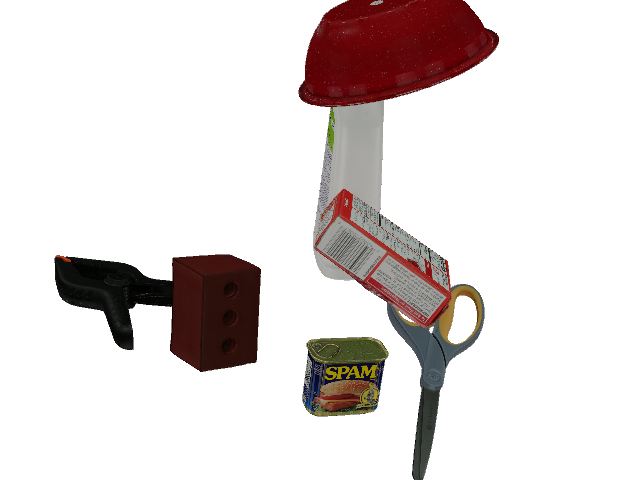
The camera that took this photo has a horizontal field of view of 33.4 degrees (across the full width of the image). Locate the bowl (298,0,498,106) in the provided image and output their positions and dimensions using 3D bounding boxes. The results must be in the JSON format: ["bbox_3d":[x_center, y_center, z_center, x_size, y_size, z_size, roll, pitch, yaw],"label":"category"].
[{"bbox_3d":[0.053,-0.159,0.826,0.162,0.055,0.162,-16,23,6],"label":"bowl"}]

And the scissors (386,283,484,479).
[{"bbox_3d":[0.080,0.105,0.906,0.096,0.201,0.016,26,-38,9],"label":"scissors"}]

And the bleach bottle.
[{"bbox_3d":[0.034,-0.091,1.092,0.068,0.251,0.102,-1,28,-9],"label":"bleach bottle"}]

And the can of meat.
[{"bbox_3d":[0.029,0.174,1.360,0.102,0.084,0.057,0,24,-17],"label":"can of meat"}]

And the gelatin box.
[{"bbox_3d":[0.040,0.010,0.674,0.089,0.030,0.073,36,15,-7],"label":"gelatin box"}]

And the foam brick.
[{"bbox_3d":[-0.082,0.054,0.825,0.052,0.078,0.051,-6,15,-34],"label":"foam brick"}]

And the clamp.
[{"bbox_3d":[-0.211,0.057,1.107,0.210,0.036,0.164,15,20,28],"label":"clamp"}]
